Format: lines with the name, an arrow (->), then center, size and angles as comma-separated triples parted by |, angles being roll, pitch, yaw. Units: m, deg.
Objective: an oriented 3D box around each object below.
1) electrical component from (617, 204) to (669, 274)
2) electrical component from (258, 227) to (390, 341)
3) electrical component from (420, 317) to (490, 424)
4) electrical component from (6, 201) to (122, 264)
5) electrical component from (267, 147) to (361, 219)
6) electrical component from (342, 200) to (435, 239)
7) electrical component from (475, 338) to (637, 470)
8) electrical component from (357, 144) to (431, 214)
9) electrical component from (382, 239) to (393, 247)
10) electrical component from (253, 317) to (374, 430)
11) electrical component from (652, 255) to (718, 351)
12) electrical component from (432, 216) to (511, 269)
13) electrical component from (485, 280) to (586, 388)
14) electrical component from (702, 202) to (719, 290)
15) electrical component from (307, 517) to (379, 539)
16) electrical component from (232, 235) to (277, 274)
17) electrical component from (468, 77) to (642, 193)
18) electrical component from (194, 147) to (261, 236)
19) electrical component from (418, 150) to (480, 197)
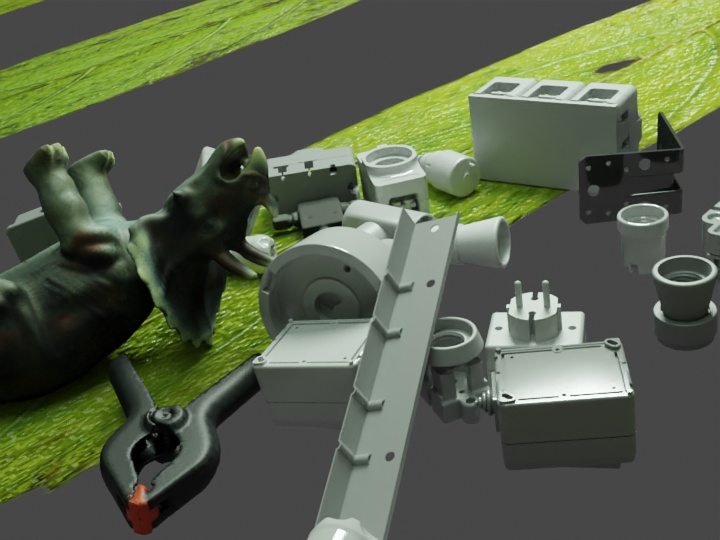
electrical component -> 0.229, -0.025, 0.869 | 0.040, 0.046, 0.040 | -7, 28, 4
electrical component -> -0.014, 0.020, 0.800 | 0.108, 0.108, 0.060 | 3, 24, 22
electrical component -> 0.062, 0.066, 0.738 | 0.048, 0.055, 0.066 | -18, 29, -15
electrical component -> -0.249, -0.019, 0.947 | 0.100, 0.099, 0.048 | -21, 21, -2
electrical component -> -0.047, -0.086, 1.065 | 0.089, 0.050, 0.055 | -9, 28, 0
electrical component -> 0.015, -0.027, 0.941 | 0.077, 0.043, 0.079 | 14, 36, 37
electrical component -> 0.121, 0.087, 0.674 | 0.096, 0.061, 0.061 | -5, 28, 8
electrical component -> 0.031, -0.084, 1.030 | 0.050, 0.055, 0.089 | -13, 28, -7
electrical component -> 0.000, 0.000, 0.869 | 0.079, 0.043, 0.077 | 39, 36, -3
electrical component -> -0.026, 0.074, 0.752 | 0.096, 0.061, 0.061 | -3, 27, 28
electrical component -> 0.232, 0.024, 0.767 | 0.045, 0.055, 0.045 | -8, 28, 4
electrical component -> 0.091, -0.022, 0.914 | 0.065, 0.044, 0.044 | -1, 28, 24
electrical component -> 0.122, 0.041, 0.745 | 0.066, 0.076, 0.047 | -1, 29, 15
electrical component -> 0.294, -0.017, 0.823 | 0.058, 0.057, 0.078 | 17, 37, 40
electrical component -> -0.017, 0.168, 0.584 | 0.043, 0.043, 0.062 | 4, 31, 23
electrical component -> -0.107, -0.012, 0.962 | 0.061, 0.035, 0.035 | -5, 28, 13
electrical component -> 0.188, -0.132, 1.037 | 0.150, 0.089, 0.062 | 11, 34, 33
electrical component -> -0.130, -0.058, 0.999 | 0.062, 0.096, 0.061 | 16, 23, -15
electrical component -> 0.083, -0.099, 1.059 | 0.040, 0.040, 0.078 | -25, 31, -27
